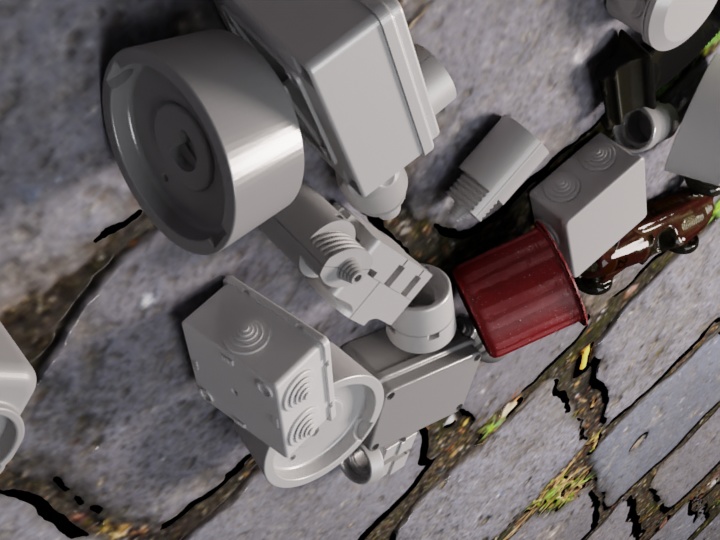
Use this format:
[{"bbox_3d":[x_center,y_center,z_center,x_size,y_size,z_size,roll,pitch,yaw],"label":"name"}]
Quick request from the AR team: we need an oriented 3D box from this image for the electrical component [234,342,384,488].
[{"bbox_3d":[-0.043,0.101,0.798,0.108,0.060,0.108,-29,144,-24],"label":"electrical component"}]

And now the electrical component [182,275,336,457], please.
[{"bbox_3d":[-0.066,0.065,0.700,0.048,0.100,0.099,-43,150,-29],"label":"electrical component"}]

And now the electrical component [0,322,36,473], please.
[{"bbox_3d":[-0.219,0.076,0.574,0.054,0.059,0.095,11,117,-53],"label":"electrical component"}]

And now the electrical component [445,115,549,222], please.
[{"bbox_3d":[0.095,-0.069,0.786,0.081,0.043,0.043,-49,147,4],"label":"electrical component"}]

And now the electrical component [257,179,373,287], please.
[{"bbox_3d":[-0.026,-0.018,0.669,0.043,0.081,0.043,-29,144,-24],"label":"electrical component"}]

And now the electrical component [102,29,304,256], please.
[{"bbox_3d":[-0.074,-0.068,0.542,0.060,0.108,0.108,-30,145,-34],"label":"electrical component"}]

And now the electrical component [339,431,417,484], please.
[{"bbox_3d":[0.013,0.156,0.937,0.055,0.048,0.066,-24,142,-43],"label":"electrical component"}]

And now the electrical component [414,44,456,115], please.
[{"bbox_3d":[0.015,-0.098,0.664,0.081,0.043,0.043,-40,147,-9],"label":"electrical component"}]

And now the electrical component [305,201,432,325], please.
[{"bbox_3d":[0.000,0.000,0.746,0.055,0.050,0.089,-51,148,6],"label":"electrical component"}]

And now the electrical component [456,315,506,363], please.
[{"bbox_3d":[0.102,0.056,0.932,0.040,0.040,0.078,-52,146,10],"label":"electrical component"}]

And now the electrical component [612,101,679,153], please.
[{"bbox_3d":[0.239,-0.121,0.897,0.046,0.040,0.040,-20,139,-43],"label":"electrical component"}]

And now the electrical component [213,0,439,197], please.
[{"bbox_3d":[-0.020,-0.110,0.552,0.056,0.108,0.108,-38,147,-8],"label":"electrical component"}]

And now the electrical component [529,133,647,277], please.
[{"bbox_3d":[0.192,-0.055,0.905,0.100,0.048,0.099,-40,147,-9],"label":"electrical component"}]

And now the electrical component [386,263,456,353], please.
[{"bbox_3d":[0.046,0.028,0.827,0.055,0.055,0.047,-32,141,-21],"label":"electrical component"}]

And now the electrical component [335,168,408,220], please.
[{"bbox_3d":[0.011,-0.055,0.706,0.043,0.043,0.062,-42,149,-6],"label":"electrical component"}]

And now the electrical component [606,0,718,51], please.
[{"bbox_3d":[0.221,-0.203,0.775,0.080,0.051,0.080,-29,144,-25],"label":"electrical component"}]

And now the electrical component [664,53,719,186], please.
[{"bbox_3d":[0.311,-0.124,0.920,0.108,0.060,0.108,-56,162,-29],"label":"electrical component"}]

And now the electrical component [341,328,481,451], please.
[{"bbox_3d":[0.036,0.089,0.878,0.113,0.057,0.078,-19,139,-36],"label":"electrical component"}]
